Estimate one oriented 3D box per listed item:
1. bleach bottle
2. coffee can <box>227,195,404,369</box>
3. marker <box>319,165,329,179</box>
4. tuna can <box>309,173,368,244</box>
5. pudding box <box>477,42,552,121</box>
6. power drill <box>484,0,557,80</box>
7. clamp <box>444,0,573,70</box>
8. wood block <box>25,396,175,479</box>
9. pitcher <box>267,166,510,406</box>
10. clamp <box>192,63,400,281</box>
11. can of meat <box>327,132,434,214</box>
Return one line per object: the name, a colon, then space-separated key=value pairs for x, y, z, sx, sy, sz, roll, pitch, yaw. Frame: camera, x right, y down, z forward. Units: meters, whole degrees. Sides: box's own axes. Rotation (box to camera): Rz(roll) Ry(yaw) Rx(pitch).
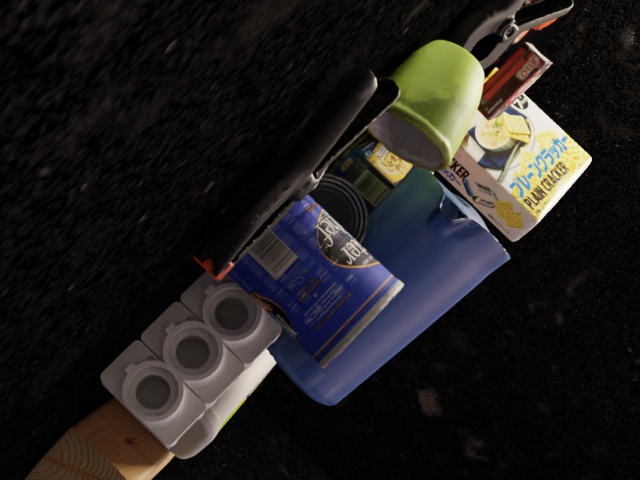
bleach bottle: x=-0.079 y=0.132 z=1.181 sx=0.250 sy=0.068 sz=0.103 roll=-43 pitch=176 yaw=-41
coffee can: x=-0.012 y=0.028 z=0.934 sx=0.103 sy=0.140 sz=0.103 roll=-46 pitch=176 yaw=-4
marker: x=0.003 y=-0.075 z=0.941 sx=0.020 sy=0.020 sz=0.121 roll=-44 pitch=176 yaw=-24
tuna can: x=0.001 y=-0.018 z=1.013 sx=0.086 sy=0.086 sz=0.034 roll=-46 pitch=178 yaw=-10
pudding box: x=0.218 y=-0.181 z=1.216 sx=0.090 sy=0.039 sz=0.113 roll=-45 pitch=178 yaw=18
power drill: x=0.226 y=-0.256 z=1.225 sx=0.187 sy=0.057 sz=0.185 roll=-41 pitch=177 yaw=-29
clamp: x=0.181 y=-0.226 z=1.061 sx=0.171 sy=0.039 sz=0.120 roll=-38 pitch=144 yaw=-7
wood block: x=-0.216 y=0.226 z=1.163 sx=0.090 sy=0.091 sz=0.206 roll=-48 pitch=175 yaw=17
pitcher: x=0.062 y=0.050 z=1.078 sx=0.243 sy=0.149 sz=0.145 roll=-43 pitch=-143 yaw=4
clamp: x=-0.019 y=-0.053 z=0.800 sx=0.210 sy=0.036 sz=0.164 roll=-46 pitch=175 yaw=4
can of meat: x=0.066 y=-0.072 z=1.164 sx=0.058 sy=0.084 sz=0.102 roll=-49 pitch=175 yaw=32
